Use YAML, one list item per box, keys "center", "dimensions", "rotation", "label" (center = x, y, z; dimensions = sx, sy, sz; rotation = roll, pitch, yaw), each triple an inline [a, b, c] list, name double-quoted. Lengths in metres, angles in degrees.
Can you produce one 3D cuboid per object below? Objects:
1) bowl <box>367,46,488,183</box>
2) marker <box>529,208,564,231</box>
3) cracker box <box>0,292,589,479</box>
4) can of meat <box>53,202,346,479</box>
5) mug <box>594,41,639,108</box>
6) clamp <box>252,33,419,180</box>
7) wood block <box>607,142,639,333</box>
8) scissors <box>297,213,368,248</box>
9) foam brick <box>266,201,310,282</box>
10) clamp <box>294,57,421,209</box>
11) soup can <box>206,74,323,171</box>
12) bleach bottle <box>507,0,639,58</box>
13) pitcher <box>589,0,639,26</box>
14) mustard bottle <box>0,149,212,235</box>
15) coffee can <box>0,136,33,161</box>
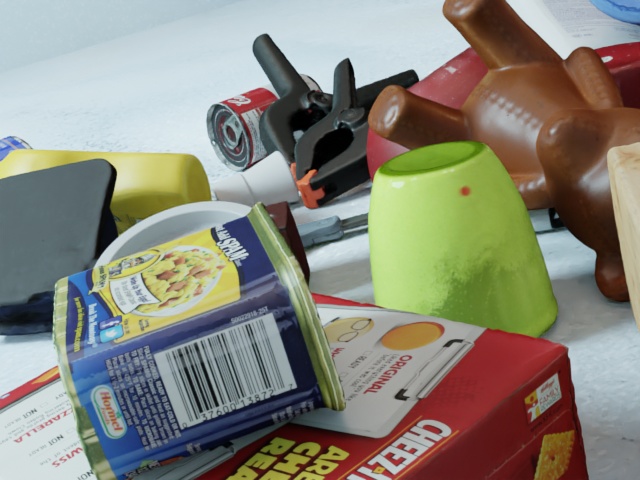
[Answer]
- center: [0.090, -0.094, 0.778]
  dimensions: [0.162, 0.055, 0.162]
  rotation: [-35, 3, 2]
  label: "bowl"
- center: [0.160, -0.018, 0.655]
  dimensions: [0.121, 0.020, 0.020]
  rotation: [-10, 19, 16]
  label: "marker"
- center: [-0.032, 0.088, 0.414]
  dimensions: [0.163, 0.072, 0.214]
  rotation: [-30, 24, -35]
  label: "cracker box"
- center: [-0.046, 0.034, 0.377]
  dimensions: [0.084, 0.057, 0.102]
  rotation: [-19, 20, -6]
  label: "can of meat"
- center: [0.211, -0.086, 0.714]
  dimensions: [0.117, 0.081, 0.093]
  rotation: [-14, 18, 4]
  label: "mug"
- center: [0.009, -0.115, 0.967]
  dimensions: [0.164, 0.036, 0.210]
  rotation: [9, 41, -2]
  label: "clamp"
- center: [0.170, 0.026, 0.403]
  dimensions: [0.091, 0.090, 0.206]
  rotation: [-10, 18, 12]
  label: "wood block"
- center: [-0.005, 0.001, 0.736]
  dimensions: [0.202, 0.016, 0.096]
  rotation: [-9, 20, 17]
  label: "scissors"
- center: [-0.050, 0.014, 0.675]
  dimensions: [0.078, 0.051, 0.053]
  rotation: [-14, 18, 4]
  label: "foam brick"
- center: [0.040, -0.092, 0.867]
  dimensions: [0.120, 0.039, 0.171]
  rotation: [-1, 47, 33]
  label: "clamp"
- center: [-0.049, -0.115, 1.030]
  dimensions: [0.102, 0.068, 0.069]
  rotation: [-26, 21, -31]
  label: "soup can"
- center: [0.215, -0.176, 0.887]
  dimensions: [0.102, 0.068, 0.251]
  rotation: [3, 32, -4]
  label: "bleach bottle"
- center: [0.280, -0.201, 0.781]
  dimensions: [0.149, 0.145, 0.242]
  rotation: [28, 23, 28]
  label: "pitcher"
- center: [-0.183, -0.035, 0.810]
  dimensions: [0.191, 0.058, 0.096]
  rotation: [3, -18, 7]
  label: "mustard bottle"
- center: [-0.296, -0.014, 0.873]
  dimensions: [0.140, 0.103, 0.103]
  rotation: [-29, 23, -35]
  label: "coffee can"
